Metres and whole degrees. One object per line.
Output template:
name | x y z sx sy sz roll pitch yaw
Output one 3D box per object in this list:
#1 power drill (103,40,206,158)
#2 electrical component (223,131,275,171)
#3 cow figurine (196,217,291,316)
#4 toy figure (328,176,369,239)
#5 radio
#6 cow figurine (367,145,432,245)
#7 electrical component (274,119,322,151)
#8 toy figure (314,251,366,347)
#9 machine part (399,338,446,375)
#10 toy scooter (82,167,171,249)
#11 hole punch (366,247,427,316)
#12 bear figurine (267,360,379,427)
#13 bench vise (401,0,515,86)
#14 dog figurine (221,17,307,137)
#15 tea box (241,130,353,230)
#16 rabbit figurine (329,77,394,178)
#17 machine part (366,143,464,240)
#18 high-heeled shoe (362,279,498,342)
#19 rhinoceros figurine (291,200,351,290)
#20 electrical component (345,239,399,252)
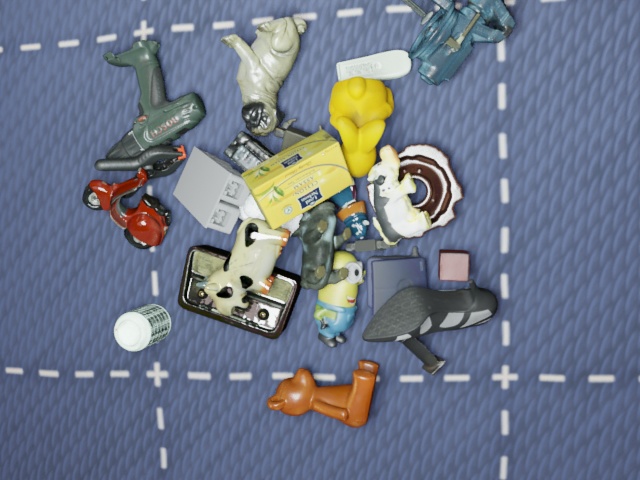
power drill | -0.359 -0.277 1.073 0.232 0.086 0.207 -20 87 9
electrical component | -0.115 -0.146 1.014 0.115 0.134 0.058 40 99 7
cow figurine | -0.143 0.051 0.986 0.127 0.085 0.194 23 100 0
toy figure | 0.052 -0.074 1.026 0.058 0.064 0.154 -26 86 -31
radio | -0.161 0.102 1.071 0.230 0.073 0.131 18 97 8
cow figurine | 0.127 -0.079 0.959 0.098 0.068 0.167 -24 92 18
electrical component | -0.039 -0.190 1.046 0.102 0.045 0.078 16 124 10
toy figure | 0.031 0.110 1.037 0.089 0.082 0.180 14 99 6
machine part | 0.175 0.198 1.027 0.139 0.084 0.039 43 75 -5
toy scooter | -0.362 -0.070 1.063 0.135 0.075 0.183 -36 118 17
hole punch | 0.145 0.085 1.013 0.116 0.092 0.142 -2 91 6
bear figurine | 0.006 0.285 1.039 0.196 0.120 0.131 13 93 14
bench vise | 0.212 -0.402 0.937 0.240 0.129 0.223 33 119 -12
dog figurine | -0.085 -0.309 1.025 0.172 0.121 0.190 -16 106 14
tea box | -0.039 -0.107 0.942 0.170 0.068 0.098 -32 131 -7
rabbit figurine | 0.077 -0.199 0.970 0.122 0.162 0.173 4 98 -2
machine part | 0.177 -0.090 1.009 0.179 0.056 0.179 1 96 10
high-heeled shoe | 0.204 0.147 0.984 0.249 0.145 0.086 -25 49 7
rhinoceros figurine | -0.002 -0.003 0.992 0.073 0.112 0.190 5 78 -33
electrical component | 0.098 0.010 1.025 0.094 0.063 0.021 -6 88 28
